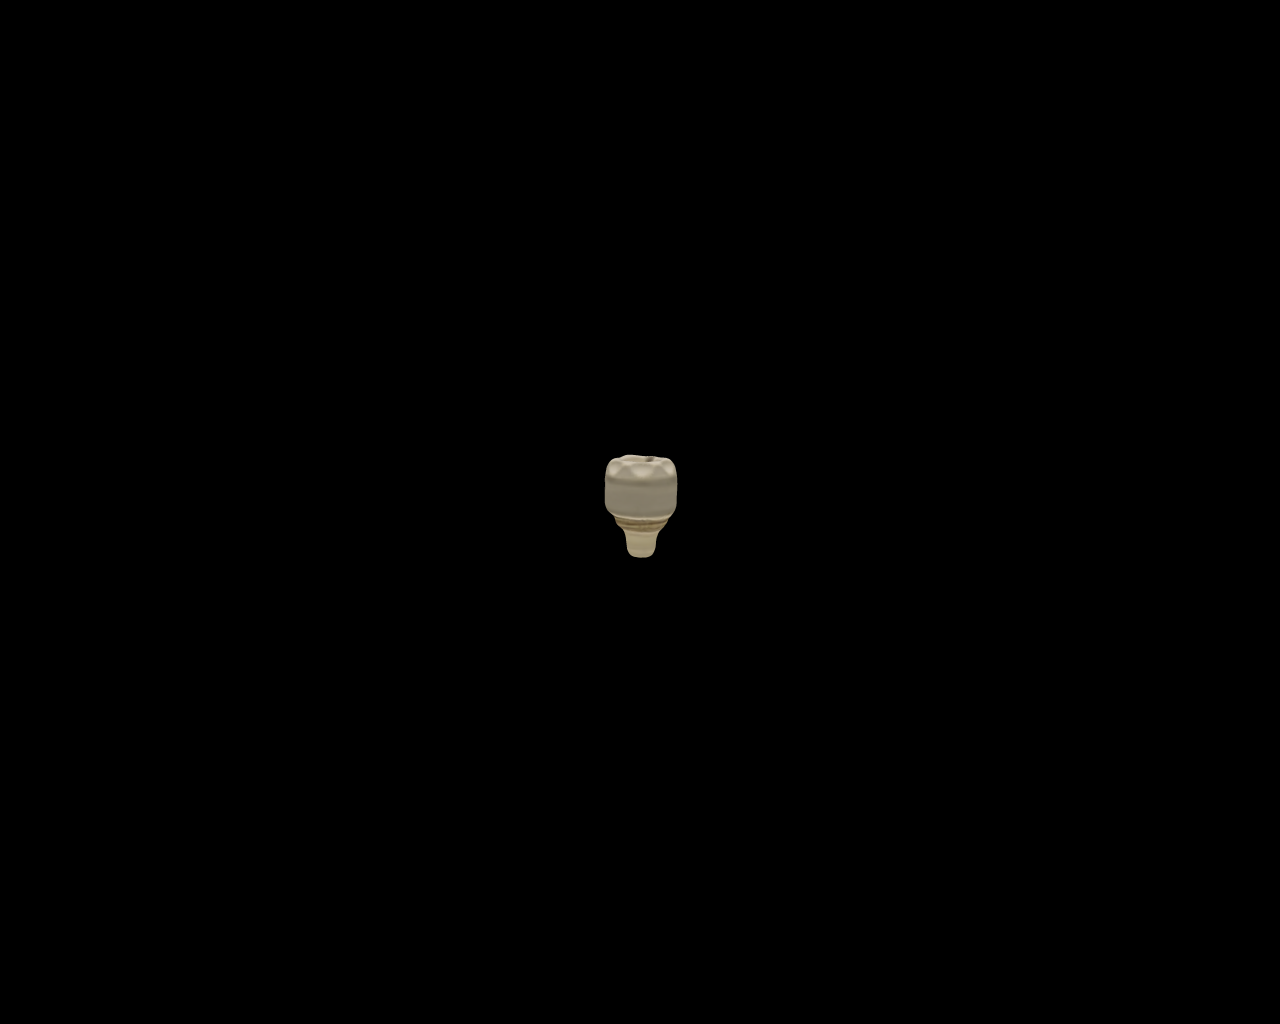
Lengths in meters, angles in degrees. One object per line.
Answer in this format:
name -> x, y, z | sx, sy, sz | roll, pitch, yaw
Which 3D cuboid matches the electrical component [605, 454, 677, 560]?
electrical component -> 0.001, -0.003, 0.650 | 0.043, 0.062, 0.043 | 0, 11, 0
